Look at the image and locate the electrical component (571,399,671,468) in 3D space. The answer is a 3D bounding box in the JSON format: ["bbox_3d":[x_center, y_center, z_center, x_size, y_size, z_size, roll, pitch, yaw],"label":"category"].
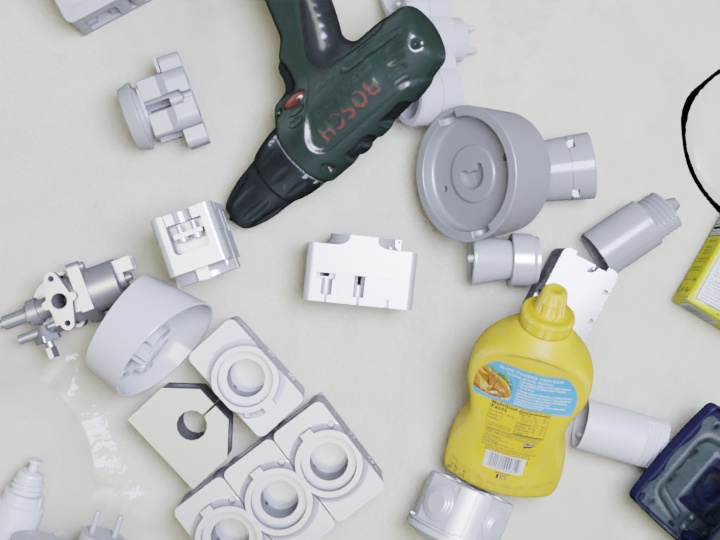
[{"bbox_3d":[0.223,0.139,0.898,0.081,0.043,0.043,16,91,-1],"label":"electrical component"}]

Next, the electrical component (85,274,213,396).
[{"bbox_3d":[-0.172,0.054,0.866,0.064,0.099,0.099,32,90,5],"label":"electrical component"}]

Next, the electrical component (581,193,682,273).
[{"bbox_3d":[0.230,-0.034,0.895,0.081,0.043,0.043,-34,91,0],"label":"electrical component"}]

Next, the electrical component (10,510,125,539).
[{"bbox_3d":[-0.215,0.232,0.876,0.138,0.052,0.073,18,91,-19],"label":"electrical component"}]

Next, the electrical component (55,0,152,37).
[{"bbox_3d":[-0.188,-0.269,0.876,0.150,0.061,0.089,-28,91,0],"label":"electrical component"}]

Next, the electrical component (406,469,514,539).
[{"bbox_3d":[0.083,0.201,0.880,0.080,0.080,0.051,23,85,-1],"label":"electrical component"}]

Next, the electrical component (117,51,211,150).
[{"bbox_3d":[-0.163,-0.132,0.881,0.057,0.058,0.078,-20,91,-3],"label":"electrical component"}]

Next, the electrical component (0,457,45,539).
[{"bbox_3d":[-0.282,0.194,0.894,0.040,0.040,0.078,19,91,-1],"label":"electrical component"}]

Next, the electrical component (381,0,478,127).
[{"bbox_3d":[0.065,-0.189,0.888,0.074,0.052,0.138,-8,92,-27],"label":"electrical component"}]

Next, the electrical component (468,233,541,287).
[{"bbox_3d":[0.120,-0.009,0.894,0.055,0.045,0.045,1,91,-1],"label":"electrical component"}]

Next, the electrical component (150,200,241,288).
[{"bbox_3d":[-0.130,-0.020,0.867,0.050,0.089,0.055,-19,91,0],"label":"electrical component"}]

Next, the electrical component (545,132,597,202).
[{"bbox_3d":[0.167,-0.083,0.889,0.047,0.055,0.055,-7,91,3],"label":"electrical component"}]

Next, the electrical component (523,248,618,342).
[{"bbox_3d":[0.166,0.031,0.889,0.050,0.055,0.089,27,91,-1],"label":"electrical component"}]

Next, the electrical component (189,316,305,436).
[{"bbox_3d":[-0.092,0.087,0.887,0.050,0.055,0.089,-42,91,0],"label":"electrical component"}]

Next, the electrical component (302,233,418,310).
[{"bbox_3d":[0.000,0.000,0.889,0.089,0.050,0.055,6,91,-1],"label":"electrical component"}]

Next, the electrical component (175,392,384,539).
[{"bbox_3d":[-0.065,0.184,0.886,0.150,0.062,0.089,-37,91,0],"label":"electrical component"}]

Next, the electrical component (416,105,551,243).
[{"bbox_3d":[0.104,-0.078,0.866,0.060,0.108,0.108,-7,91,-41],"label":"electrical component"}]
